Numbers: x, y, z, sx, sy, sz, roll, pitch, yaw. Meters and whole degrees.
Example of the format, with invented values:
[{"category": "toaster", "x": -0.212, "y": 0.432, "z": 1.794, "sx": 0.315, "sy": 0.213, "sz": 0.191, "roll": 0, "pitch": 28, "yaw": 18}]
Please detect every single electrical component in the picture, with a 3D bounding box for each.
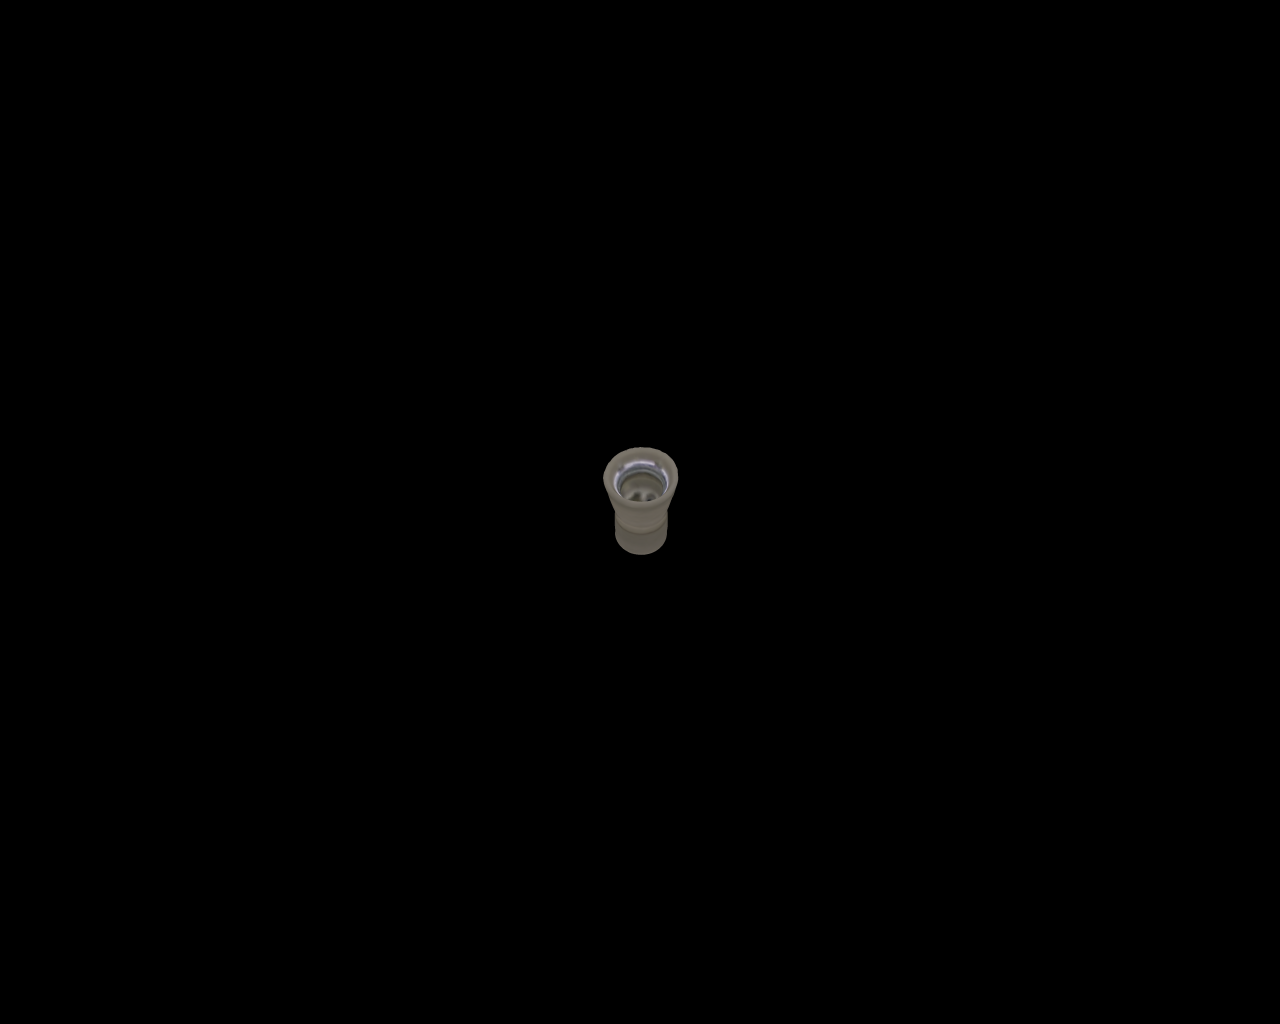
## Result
[{"category": "electrical component", "x": 0.001, "y": -0.003, "z": 0.650, "sx": 0.044, "sy": 0.044, "sz": 0.065, "roll": 0, "pitch": -37, "yaw": 0}]
